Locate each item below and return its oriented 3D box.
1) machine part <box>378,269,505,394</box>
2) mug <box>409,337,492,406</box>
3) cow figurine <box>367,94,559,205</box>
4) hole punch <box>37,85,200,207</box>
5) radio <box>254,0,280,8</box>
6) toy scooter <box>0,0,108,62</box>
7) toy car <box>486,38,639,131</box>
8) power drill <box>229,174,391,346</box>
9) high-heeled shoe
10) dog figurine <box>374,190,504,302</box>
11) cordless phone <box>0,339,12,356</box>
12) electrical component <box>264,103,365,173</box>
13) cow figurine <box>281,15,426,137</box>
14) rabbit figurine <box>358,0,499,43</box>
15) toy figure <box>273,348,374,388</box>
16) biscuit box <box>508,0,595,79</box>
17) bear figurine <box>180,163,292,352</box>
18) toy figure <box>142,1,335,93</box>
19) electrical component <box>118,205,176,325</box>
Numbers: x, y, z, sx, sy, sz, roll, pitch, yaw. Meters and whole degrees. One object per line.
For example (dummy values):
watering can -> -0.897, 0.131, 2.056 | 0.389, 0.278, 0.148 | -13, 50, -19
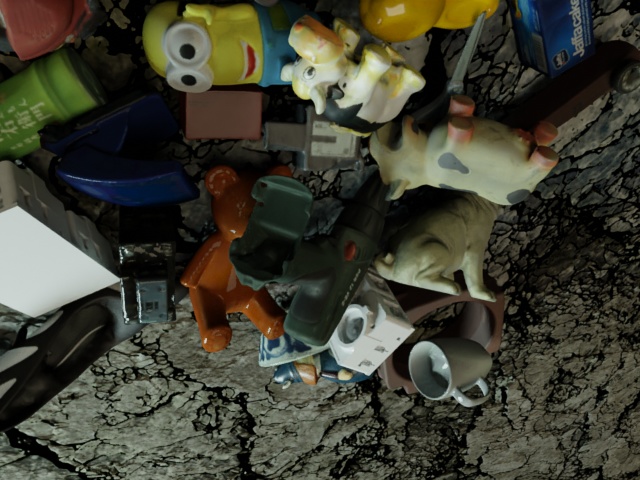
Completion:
machine part -> 0.175, 0.131, 0.834 | 0.201, 0.087, 0.200 | -19, 130, -8
mug -> 0.200, 0.184, 0.764 | 0.107, 0.110, 0.080 | -4, 121, -35
cow figurine -> 0.149, -0.092, 0.606 | 0.195, 0.085, 0.127 | 15, 136, -1
hole punch -> -0.181, -0.070, 0.513 | 0.116, 0.142, 0.092 | -26, 86, -6
radio -> -0.030, -0.320, 0.417 | 0.131, 0.073, 0.229 | 26, 109, -38
toy scooter -> -0.210, -0.234, 0.424 | 0.135, 0.075, 0.183 | -6, 124, -21
toy car -> 0.290, -0.163, 0.652 | 0.202, 0.089, 0.053 | -39, 133, 11
power drill -> -0.001, -0.002, 0.599 | 0.232, 0.086, 0.207 | -67, 155, -5
high-heeled shoe -> -0.267, 0.123, 0.622 | 0.249, 0.145, 0.086 | -20, 130, -4
dog figurine -> 0.160, -0.031, 0.680 | 0.172, 0.121, 0.190 | 11, 90, -38
cordless phone -> -0.449, 0.116, 0.605 | 0.184, 0.089, 0.146 | 1, 125, -35
electrical component -> -0.008, -0.112, 0.592 | 0.119, 0.048, 0.074 | -4, 106, -19
cow figurine -> 0.019, -0.147, 0.502 | 0.167, 0.068, 0.098 | -1, 137, -50
rabbit figurine -> 0.096, -0.258, 0.492 | 0.162, 0.122, 0.173 | 22, 96, -56
toy figure -> 0.005, 0.193, 0.828 | 0.155, 0.057, 0.064 | -3, 170, -4
biscuit box -> 0.239, -0.275, 0.567 | 0.063, 0.059, 0.202 | -30, 130, 3
bear figurine -> -0.085, 0.015, 0.625 | 0.120, 0.132, 0.195 | -4, 133, -38
toy figure -> -0.073, -0.185, 0.508 | 0.180, 0.089, 0.082 | -14, 117, -22
electrical component -> -0.188, 0.025, 0.586 | 0.058, 0.134, 0.114 | -4, 128, -17
